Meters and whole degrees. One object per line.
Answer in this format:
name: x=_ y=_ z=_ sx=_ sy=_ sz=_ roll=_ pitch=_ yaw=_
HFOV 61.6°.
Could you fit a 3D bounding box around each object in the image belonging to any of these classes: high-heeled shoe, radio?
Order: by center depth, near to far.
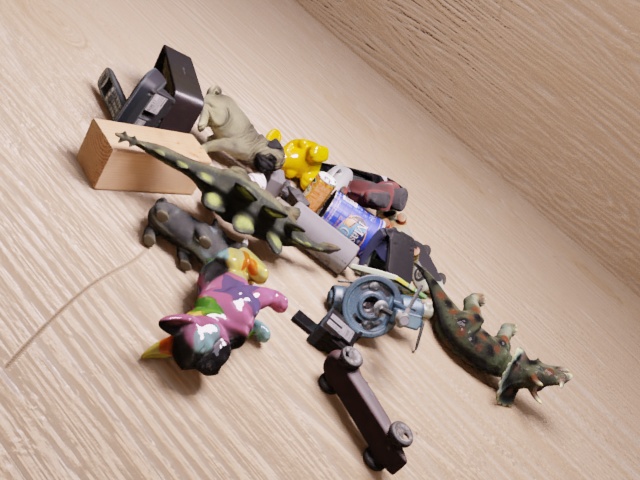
radio: x=-0.331 y=-0.322 z=1.202 sx=0.073 sy=0.131 sz=0.230 roll=17 pitch=34 yaw=-34
high-heeled shoe: x=0.094 y=-0.162 z=1.413 sx=0.249 sy=0.086 sz=0.145 roll=5 pitch=-22 yaw=37

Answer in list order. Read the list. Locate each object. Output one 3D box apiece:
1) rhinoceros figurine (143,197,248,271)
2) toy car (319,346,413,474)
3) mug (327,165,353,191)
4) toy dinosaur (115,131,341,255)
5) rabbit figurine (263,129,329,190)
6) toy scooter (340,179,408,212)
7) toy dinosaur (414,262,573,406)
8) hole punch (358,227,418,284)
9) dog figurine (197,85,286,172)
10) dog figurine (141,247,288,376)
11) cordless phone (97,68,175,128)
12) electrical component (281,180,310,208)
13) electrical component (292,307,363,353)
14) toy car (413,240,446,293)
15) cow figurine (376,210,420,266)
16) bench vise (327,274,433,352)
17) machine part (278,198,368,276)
rhinoceros figurine: x=-0.210 y=0.000 z=0.924 sx=0.190 sy=0.073 sz=0.112 roll=30 pitch=18 yaw=-11
toy car: x=0.071 y=0.257 z=0.828 sx=0.053 sy=0.089 sz=0.202 roll=-2 pitch=45 yaw=-45
mug: x=0.036 y=-0.144 z=1.345 sx=0.081 sy=0.109 sz=0.107 roll=22 pitch=58 yaw=22
toy dinosaur: x=-0.150 y=-0.074 z=0.987 sx=0.471 sy=0.105 sz=0.199 roll=27 pitch=4 yaw=-22
rabbit figurine: x=-0.086 y=-0.210 z=1.345 sx=0.173 sy=0.121 sz=0.162 roll=-13 pitch=51 yaw=-33
toy scooter: x=0.128 y=-0.110 z=1.311 sx=0.135 sy=0.075 sz=0.184 roll=14 pitch=11 yaw=28
toy dinosaur: x=0.341 y=0.216 z=1.193 sx=0.405 sy=0.131 sz=0.192 roll=36 pitch=26 yaw=10
hole punch: x=0.152 y=0.035 z=1.213 sx=0.142 sy=0.092 sz=0.115 roll=22 pitch=74 yaw=-46
dog figurine: x=-0.165 y=-0.245 z=1.197 sx=0.191 sy=0.172 sz=0.121 roll=8 pitch=41 yaw=0
dog figurine: x=-0.163 y=0.101 z=0.782 sx=0.219 sy=0.108 sz=0.192 roll=-8 pitch=52 yaw=-51
cordless phone: x=-0.389 y=-0.311 z=1.098 sx=0.088 sy=0.146 sz=0.184 roll=10 pitch=40 yaw=-54
electrical component: x=-0.051 y=-0.080 z=1.233 sx=0.045 sy=0.078 sz=0.102 roll=-22 pitch=59 yaw=-36
electrical component: x=0.011 y=0.158 z=0.959 sx=0.119 sy=0.047 sz=0.075 roll=42 pitch=27 yaw=5
toy car: x=0.263 y=0.064 z=1.390 sx=0.073 sy=0.056 sz=0.202 roll=17 pitch=32 yaw=-24
cow figurine: x=0.196 y=-0.011 z=1.376 sx=0.127 sy=0.085 sz=0.195 roll=73 pitch=0 yaw=-60
bench vise: x=0.134 y=0.135 z=1.013 sx=0.223 sy=0.128 sz=0.241 roll=22 pitch=-3 yaw=-13
machine part: x=-0.002 y=-0.004 z=1.159 sx=0.243 sy=0.079 sz=0.079 roll=39 pitch=27 yaw=0
